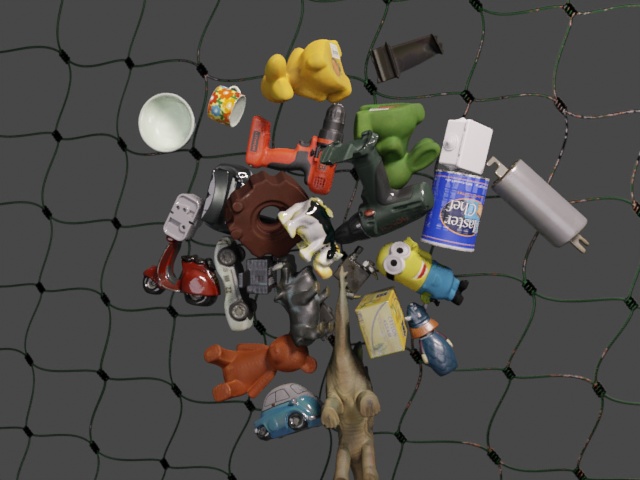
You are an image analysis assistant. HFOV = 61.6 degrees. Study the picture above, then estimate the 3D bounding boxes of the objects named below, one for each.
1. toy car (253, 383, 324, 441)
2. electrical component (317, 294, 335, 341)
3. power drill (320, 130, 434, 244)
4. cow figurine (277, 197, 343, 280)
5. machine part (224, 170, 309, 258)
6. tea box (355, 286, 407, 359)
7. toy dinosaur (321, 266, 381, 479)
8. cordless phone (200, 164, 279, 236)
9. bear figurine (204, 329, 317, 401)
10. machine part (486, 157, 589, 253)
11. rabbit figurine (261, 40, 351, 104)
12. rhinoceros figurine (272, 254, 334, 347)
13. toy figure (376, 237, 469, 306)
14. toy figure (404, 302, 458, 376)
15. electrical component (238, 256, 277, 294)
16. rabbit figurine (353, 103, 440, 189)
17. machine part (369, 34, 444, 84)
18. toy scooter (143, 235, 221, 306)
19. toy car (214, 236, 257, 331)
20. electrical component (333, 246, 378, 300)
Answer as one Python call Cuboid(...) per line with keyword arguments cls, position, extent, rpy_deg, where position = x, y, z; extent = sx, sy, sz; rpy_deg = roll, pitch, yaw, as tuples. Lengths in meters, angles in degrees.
Cuboid(cls="toy car", position=(-0.064, 0.352, 1.121), extent=(0.162, 0.109, 0.103), rpy_deg=(-23, 67, 22))
Cuboid(cls="electrical component", position=(-0.002, 0.162, 1.125), extent=(0.063, 0.021, 0.094), rpy_deg=(-36, 81, 10))
Cuboid(cls="power drill", position=(0.081, -0.090, 1.009), extent=(0.232, 0.086, 0.207), rpy_deg=(-15, 118, 31))
Cuboid(cls="cow figurine", position=(-0.002, -0.003, 1.047), extent=(0.098, 0.068, 0.167), rpy_deg=(-34, 122, -2))
Cuboid(cls="machine part", position=(-0.098, -0.047, 1.064), extent=(0.179, 0.056, 0.179), rpy_deg=(-6, 117, -12))
Cuboid(cls="tea box", position=(0.121, 0.153, 1.029), extent=(0.068, 0.169, 0.098), rpy_deg=(-18, 92, 11))
Cuboid(cls="toy dinosaur", position=(0.056, 0.293, 1.032), extent=(0.105, 0.198, 0.470), rpy_deg=(-1, 104, 2))
Cuboid(cls="cordless phone", position=(-0.144, -0.073, 1.118), extent=(0.184, 0.089, 0.146), rpy_deg=(16, 96, -2))
Cuboid(cls="bear figurine", position=(-0.117, 0.250, 1.103), extent=(0.196, 0.131, 0.120), rpy_deg=(-24, 66, 17))
Cuboid(cls="machine part", position=(0.409, -0.069, 1.007), extent=(0.243, 0.079, 0.079), rpy_deg=(44, 100, 6))
Cuboid(cls="rabbit figurine", position=(-0.045, -0.309, 1.050), extent=(0.173, 0.162, 0.121), rpy_deg=(-10, 105, 28))
Cuboid(cls="rhinoceros figurine", position=(-0.039, 0.120, 1.094), extent=(0.112, 0.073, 0.190), rpy_deg=(-18, 78, 21))
Cuboid(cls="toy figure", position=(0.195, 0.069, 1.055), extent=(0.180, 0.089, 0.082), rpy_deg=(27, 56, -1))
Cuboid(cls="toy figure", position=(0.216, 0.195, 1.071), extent=(0.058, 0.064, 0.154), rpy_deg=(-38, 80, 49))
Cuboid(cls="electrical component", position=(-0.125, 0.072, 1.094), extent=(0.048, 0.119, 0.074), rpy_deg=(1, 92, 11))
Cuboid(cls="rabbit figurine", position=(0.148, -0.177, 1.046), extent=(0.159, 0.121, 0.170), rpy_deg=(-4, 111, 5))
Cuboid(cls="machine part", position=(0.170, -0.361, 1.050), extent=(0.139, 0.039, 0.084), rpy_deg=(-15, 86, 13))
Cuboid(cls="toy scooter", position=(-0.292, 0.062, 1.149), extent=(0.184, 0.075, 0.135), rpy_deg=(12, 95, 14))
Cuboid(cls="toy car", position=(-0.180, 0.090, 1.128), extent=(0.056, 0.073, 0.201), rpy_deg=(-12, 92, 11))
Cuboid(cls="electrical component", position=(0.072, 0.072, 1.095), extent=(0.078, 0.045, 0.102), rpy_deg=(45, 100, 3))
